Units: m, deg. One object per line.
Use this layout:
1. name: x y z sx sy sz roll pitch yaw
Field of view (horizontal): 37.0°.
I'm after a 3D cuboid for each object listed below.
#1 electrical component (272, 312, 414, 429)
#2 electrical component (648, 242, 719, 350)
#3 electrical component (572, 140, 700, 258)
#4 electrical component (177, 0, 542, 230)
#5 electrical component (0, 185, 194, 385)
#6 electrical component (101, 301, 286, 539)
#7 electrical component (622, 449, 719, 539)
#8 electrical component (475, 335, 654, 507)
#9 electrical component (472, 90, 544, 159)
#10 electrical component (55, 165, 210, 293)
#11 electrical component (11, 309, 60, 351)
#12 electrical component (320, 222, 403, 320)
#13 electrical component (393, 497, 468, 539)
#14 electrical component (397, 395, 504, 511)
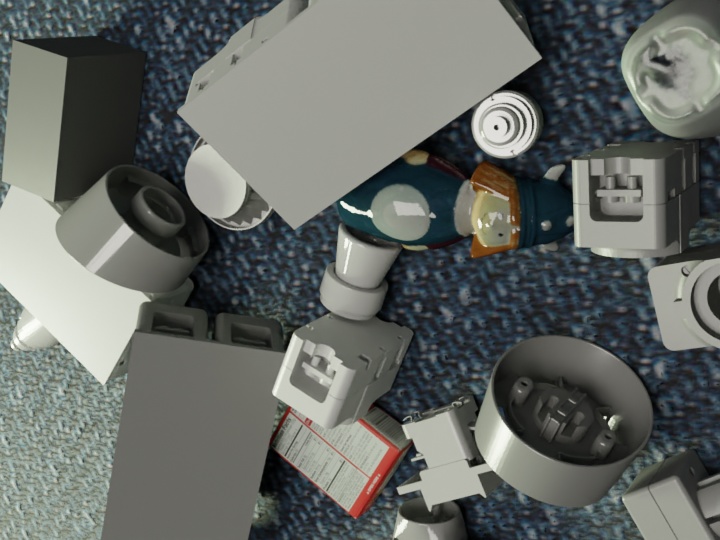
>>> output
1. electrical component: -0.012 0.065 0.721 0.050 0.089 0.055 30 116 20
2. electrical component: 0.213 0.011 0.599 0.089 0.056 0.050 -11 97 31
3. electrical component: 0.155 -0.039 0.599 0.050 0.089 0.055 3 104 29
4. electrical component: -0.002 -0.123 0.645 0.186 0.060 0.105 -33 119 21
5. electrical component: -0.211 0.001 0.835 0.150 0.062 0.089 41 118 15
6. electrical component: -0.124 0.122 0.788 0.105 0.060 0.186 9 111 -11
7. electrical component: 0.210 0.142 0.640 0.077 0.047 0.065 -32 86 32
8. electrical component: 0.121 0.092 0.651 0.099 0.099 0.064 32 123 19
9. electrical component: 0.086 -0.086 0.637 0.040 0.078 0.040 3 101 14
10. electrical component: -0.162 -0.027 0.780 0.064 0.099 0.099 -44 80 24
11. electrical component: -0.263 0.046 0.889 0.078 0.040 0.040 -32 86 32
12. electrical component: 0.000 0.000 0.725 0.045 0.045 0.055 28 115 21
13. electrical component: 0.064 0.204 0.741 0.079 0.044 0.077 6 105 29
14. electrical component: 0.063 0.121 0.722 0.081 0.042 0.063 -23 87 32
